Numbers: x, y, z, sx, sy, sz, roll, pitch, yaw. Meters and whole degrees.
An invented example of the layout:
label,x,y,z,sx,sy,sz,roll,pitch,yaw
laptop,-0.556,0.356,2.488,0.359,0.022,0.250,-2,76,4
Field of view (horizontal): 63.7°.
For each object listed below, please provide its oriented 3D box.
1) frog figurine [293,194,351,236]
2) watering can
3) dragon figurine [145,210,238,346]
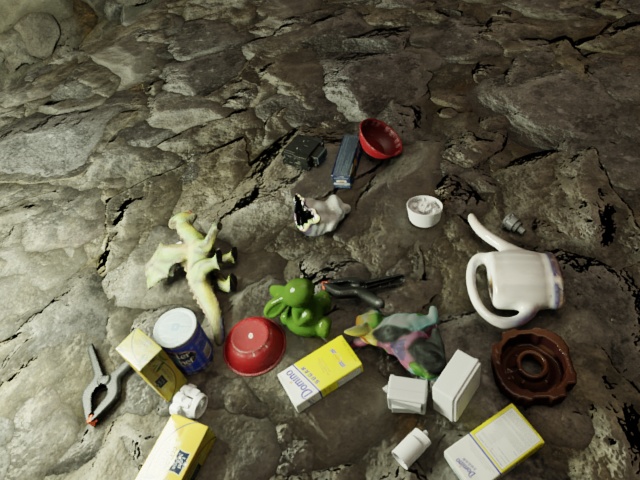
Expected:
label,x,y,z,sx,sy,sz,roll,pitch,yaw
frog figurine,0.005,-0.076,1.502,0.160,0.121,0.139,-6,25,-46
watering can,0.474,0.063,1.270,0.224,0.101,0.356,0,50,9
dragon figurine,-0.359,0.087,1.400,0.242,0.120,0.419,-8,61,13
